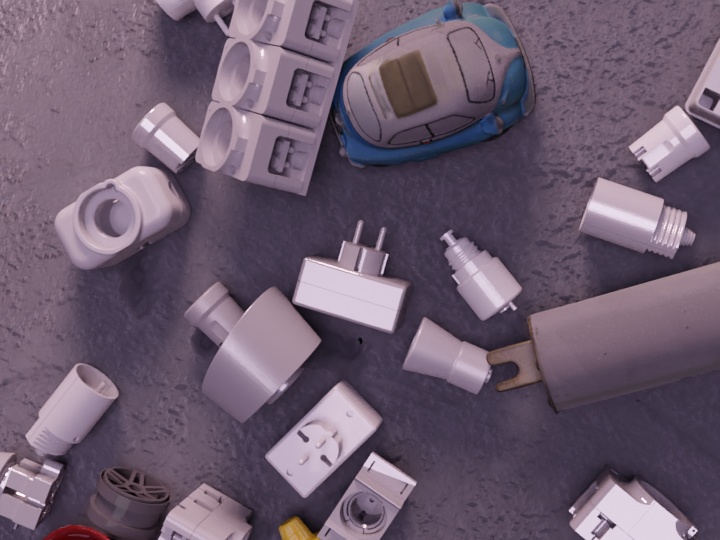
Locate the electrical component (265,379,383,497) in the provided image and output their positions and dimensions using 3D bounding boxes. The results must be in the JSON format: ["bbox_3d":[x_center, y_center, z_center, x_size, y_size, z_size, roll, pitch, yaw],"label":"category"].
[{"bbox_3d":[-0.032,0.135,0.842,0.047,0.076,0.083,46,100,4],"label":"electrical component"}]

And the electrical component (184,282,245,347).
[{"bbox_3d":[-0.112,0.039,0.868,0.040,0.040,0.046,-44,91,10],"label":"electrical component"}]

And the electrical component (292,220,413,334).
[{"bbox_3d":[0.000,0.000,0.841,0.083,0.047,0.075,17,97,8],"label":"electrical component"}]

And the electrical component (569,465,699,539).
[{"bbox_3d":[0.212,0.196,0.816,0.089,0.050,0.055,39,100,5],"label":"electrical component"}]

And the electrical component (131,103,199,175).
[{"bbox_3d":[-0.154,-0.105,0.865,0.046,0.040,0.040,42,100,-1],"label":"electrical component"}]

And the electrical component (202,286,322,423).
[{"bbox_3d":[-0.079,0.068,0.835,0.064,0.099,0.099,44,100,-2],"label":"electrical component"}]

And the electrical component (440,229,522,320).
[{"bbox_3d":[0.090,0.003,0.829,0.040,0.040,0.078,-39,87,10],"label":"electrical component"}]

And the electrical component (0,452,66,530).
[{"bbox_3d":[-0.287,0.183,0.906,0.055,0.048,0.066,22,98,0],"label":"electrical component"}]

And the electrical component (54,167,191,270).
[{"bbox_3d":[-0.193,-0.042,0.866,0.095,0.059,0.053,-29,89,11],"label":"electrical component"}]

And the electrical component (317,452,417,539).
[{"bbox_3d":[0.007,0.184,0.844,0.042,0.064,0.081,34,98,7],"label":"electrical component"}]

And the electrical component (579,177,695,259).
[{"bbox_3d":[0.210,-0.036,0.804,0.081,0.043,0.043,20,97,8],"label":"electrical component"}]

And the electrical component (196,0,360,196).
[{"bbox_3d":[-0.068,-0.142,0.813,0.062,0.089,0.150,11,98,-36],"label":"electrical component"}]

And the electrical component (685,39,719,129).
[{"bbox_3d":[0.309,-0.141,0.772,0.109,0.056,0.108,27,98,7],"label":"electrical component"}]

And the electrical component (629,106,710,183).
[{"bbox_3d":[0.229,-0.092,0.799,0.046,0.040,0.040,-38,87,16],"label":"electrical component"}]

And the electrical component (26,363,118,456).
[{"bbox_3d":[-0.243,0.122,0.894,0.043,0.043,0.081,41,100,5],"label":"electrical component"}]

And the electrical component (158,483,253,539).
[{"bbox_3d":[-0.123,0.215,0.856,0.056,0.089,0.050,28,98,7],"label":"electrical component"}]

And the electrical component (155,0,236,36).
[{"bbox_3d":[-0.118,-0.222,0.847,0.077,0.044,0.079,-35,88,10],"label":"electrical component"}]

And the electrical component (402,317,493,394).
[{"bbox_3d":[0.071,0.070,0.838,0.065,0.044,0.044,24,98,3],"label":"electrical component"}]
